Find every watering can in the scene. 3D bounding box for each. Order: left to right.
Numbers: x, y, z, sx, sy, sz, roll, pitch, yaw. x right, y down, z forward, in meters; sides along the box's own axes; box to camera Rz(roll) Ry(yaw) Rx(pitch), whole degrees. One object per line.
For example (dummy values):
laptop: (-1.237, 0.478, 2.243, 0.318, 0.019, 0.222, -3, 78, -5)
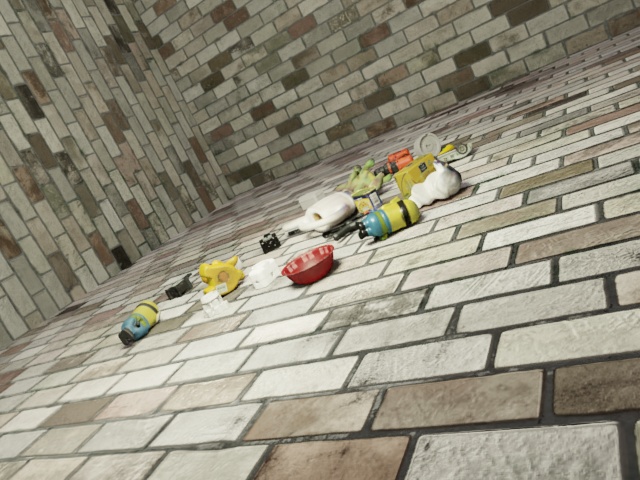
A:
watering can: (0.006, -0.094, 1.874, 0.227, 0.103, 0.346, -31, 13, -27)

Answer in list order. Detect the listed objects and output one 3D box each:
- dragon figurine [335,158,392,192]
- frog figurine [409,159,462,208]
dragon figurine: (0.136, -0.200, 2.071, 0.405, 0.121, 0.247, -24, 18, 52)
frog figurine: (0.343, -0.151, 1.534, 0.158, 0.122, 0.139, -61, 19, 8)
